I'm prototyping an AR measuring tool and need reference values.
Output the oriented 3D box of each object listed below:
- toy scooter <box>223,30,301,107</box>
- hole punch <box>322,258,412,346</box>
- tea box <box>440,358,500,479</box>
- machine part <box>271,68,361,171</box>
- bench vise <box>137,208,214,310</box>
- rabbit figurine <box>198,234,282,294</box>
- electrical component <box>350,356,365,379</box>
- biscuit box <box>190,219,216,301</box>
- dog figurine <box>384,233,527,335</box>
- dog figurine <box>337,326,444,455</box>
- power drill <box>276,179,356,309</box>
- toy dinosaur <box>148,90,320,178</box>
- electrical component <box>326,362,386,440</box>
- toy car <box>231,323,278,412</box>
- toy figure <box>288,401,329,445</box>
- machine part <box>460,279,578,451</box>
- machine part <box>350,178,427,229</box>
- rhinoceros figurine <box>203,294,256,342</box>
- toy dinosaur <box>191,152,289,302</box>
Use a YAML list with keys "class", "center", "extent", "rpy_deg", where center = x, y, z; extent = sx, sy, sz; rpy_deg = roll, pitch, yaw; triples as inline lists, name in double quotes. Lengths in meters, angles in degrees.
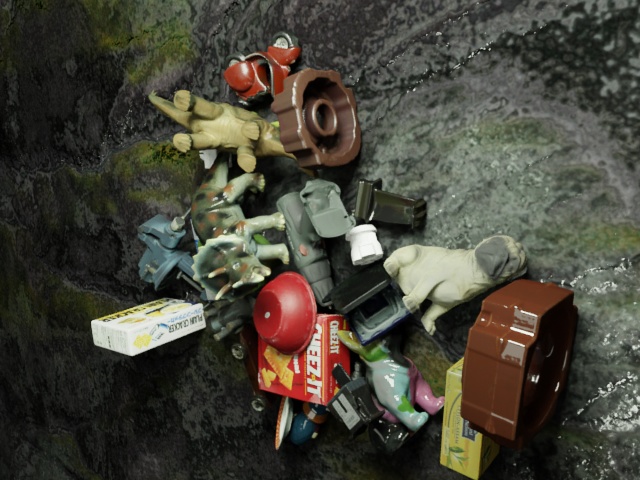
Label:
- class: "toy scooter"
  center: [-0.105, -0.306, 1.029]
  extent: [0.184, 0.075, 0.135]
  rpy_deg: [-11, 95, 35]
- class: "hole punch"
  center: [0.086, 0.108, 0.937]
  extent: [0.142, 0.116, 0.092]
  rpy_deg: [-36, 108, 3]
- class: "tea box"
  center: [0.249, 0.280, 0.868]
  extent: [0.068, 0.098, 0.169]
  rpy_deg: [10, 108, 38]
- class: "machine part"
  center: [-0.002, -0.202, 0.910]
  extent: [0.056, 0.179, 0.179]
  rpy_deg: [-7, 96, 43]
- class: "bench vise"
  center: [-0.326, 0.056, 1.270]
  extent: [0.240, 0.129, 0.223]
  rpy_deg: [40, 115, 0]
- class: "rabbit figurine"
  center: [-0.185, 0.034, 1.109]
  extent: [0.121, 0.170, 0.159]
  rpy_deg: [-45, 73, 36]
- class: "electrical component"
  center: [0.057, 0.274, 1.053]
  extent: [0.078, 0.045, 0.102]
  rpy_deg: [9, 105, 41]
- class: "biscuit box"
  center: [-0.237, 0.034, 1.222]
  extent: [0.059, 0.063, 0.202]
  rpy_deg: [-7, 95, 41]
- class: "dog figurine"
  center: [0.213, 0.035, 0.859]
  extent: [0.190, 0.121, 0.172]
  rpy_deg: [-35, 50, 10]
- class: "dog figurine"
  center: [0.110, 0.250, 0.971]
  extent: [0.219, 0.108, 0.191]
  rpy_deg: [50, 129, 24]
- class: "power drill"
  center: [-0.002, -0.003, 0.983]
  extent: [0.207, 0.086, 0.232]
  rpy_deg: [115, 133, -68]
- class: "toy dinosaur"
  center: [-0.192, -0.216, 1.031]
  extent: [0.472, 0.198, 0.105]
  rpy_deg: [27, 108, 20]
- class: "electrical component"
  center: [0.051, 0.272, 0.928]
  extent: [0.119, 0.048, 0.074]
  rpy_deg: [55, 129, 21]
- class: "toy car"
  center: [-0.138, 0.272, 1.155]
  extent: [0.053, 0.089, 0.201]
  rpy_deg: [-4, 115, 31]
- class: "toy figure"
  center: [-0.019, 0.366, 1.128]
  extent: [0.064, 0.058, 0.154]
  rpy_deg: [26, 118, -8]
- class: "machine part"
  center: [0.278, 0.165, 0.748]
  extent: [0.087, 0.201, 0.200]
  rpy_deg: [14, 109, 39]
- class: "machine part"
  center: [0.117, -0.060, 0.927]
  extent: [0.139, 0.039, 0.084]
  rpy_deg: [20, 99, 34]
- class: "rhinoceros figurine"
  center: [-0.192, 0.164, 1.178]
  extent: [0.073, 0.112, 0.190]
  rpy_deg: [57, 149, 7]
- class: "toy dinosaur"
  center: [-0.183, -0.040, 1.043]
  extent: [0.405, 0.192, 0.131]
  rpy_deg: [59, 155, 33]
